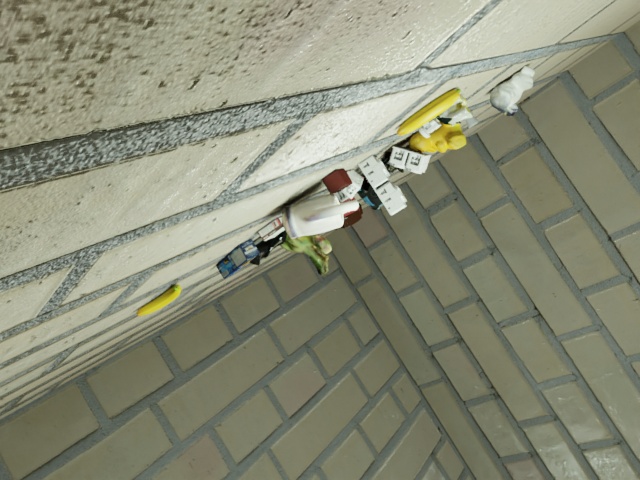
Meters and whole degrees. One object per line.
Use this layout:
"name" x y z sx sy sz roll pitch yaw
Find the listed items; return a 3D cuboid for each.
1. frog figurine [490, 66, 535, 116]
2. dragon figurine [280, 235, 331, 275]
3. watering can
"frog figurine" 0.655 -0.520 1.761 0.139 0.124 0.156 -19 133 -39
"dragon figurine" -0.065 0.039 1.925 0.124 0.243 0.404 -35 176 -25
"watering can" 0.005 -0.076 1.507 0.224 0.104 0.348 -14 -178 5
